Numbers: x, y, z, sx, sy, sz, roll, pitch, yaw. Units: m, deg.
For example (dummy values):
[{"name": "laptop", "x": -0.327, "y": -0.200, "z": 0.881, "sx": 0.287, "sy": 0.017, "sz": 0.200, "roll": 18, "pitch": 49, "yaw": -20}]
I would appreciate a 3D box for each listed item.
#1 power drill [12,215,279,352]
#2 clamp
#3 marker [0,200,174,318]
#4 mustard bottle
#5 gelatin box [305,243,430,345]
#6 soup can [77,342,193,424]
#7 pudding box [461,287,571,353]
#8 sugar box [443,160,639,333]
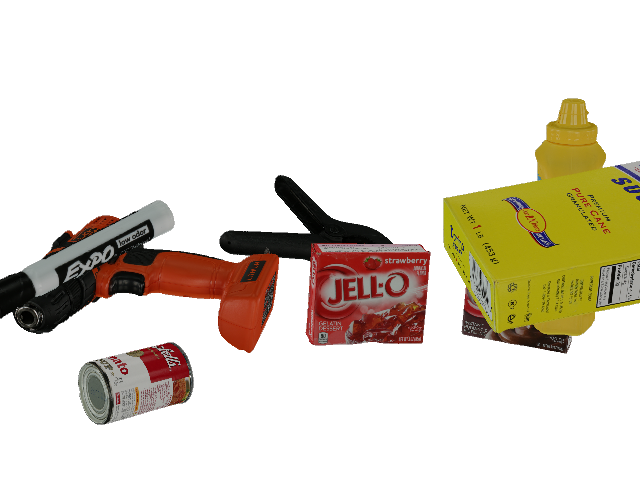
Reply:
[{"name": "power drill", "x": -0.136, "y": 0.038, "z": 0.866, "sx": 0.187, "sy": 0.057, "sz": 0.184, "roll": 12, "pitch": 24, "yaw": 6}, {"name": "clamp", "x": 0.002, "y": 0.006, "z": 1.174, "sx": 0.210, "sy": 0.036, "sz": 0.164, "roll": 27, "pitch": 36, "yaw": 16}, {"name": "marker", "x": -0.132, "y": 0.010, "z": 0.581, "sx": 0.120, "sy": 0.020, "sz": 0.020, "roll": -30, "pitch": 19, "yaw": -35}, {"name": "mustard bottle", "x": 0.207, "y": -0.023, "z": 0.898, "sx": 0.058, "sy": 0.192, "sz": 0.096, "roll": 3, "pitch": 19, "yaw": 13}, {"name": "gelatin box", "x": 0.035, "y": 0.041, "z": 0.807, "sx": 0.089, "sy": 0.073, "sz": 0.030, "roll": 0, "pitch": 15, "yaw": -11}, {"name": "soup can", "x": -0.195, "y": 0.150, "z": 1.126, "sx": 0.102, "sy": 0.068, "sz": 0.069, "roll": -10, "pitch": 7, "yaw": -40}, {"name": "pudding box", "x": 0.206, "y": 0.060, "z": 1.098, "sx": 0.114, "sy": 0.090, "sz": 0.039, "roll": 9, "pitch": 22, "yaw": 17}, {"name": "sugar box", "x": 0.171, "y": -0.003, "z": 0.641, "sx": 0.176, "sy": 0.048, "sz": 0.093, "roll": -13, "pitch": 37, "yaw": -6}]
